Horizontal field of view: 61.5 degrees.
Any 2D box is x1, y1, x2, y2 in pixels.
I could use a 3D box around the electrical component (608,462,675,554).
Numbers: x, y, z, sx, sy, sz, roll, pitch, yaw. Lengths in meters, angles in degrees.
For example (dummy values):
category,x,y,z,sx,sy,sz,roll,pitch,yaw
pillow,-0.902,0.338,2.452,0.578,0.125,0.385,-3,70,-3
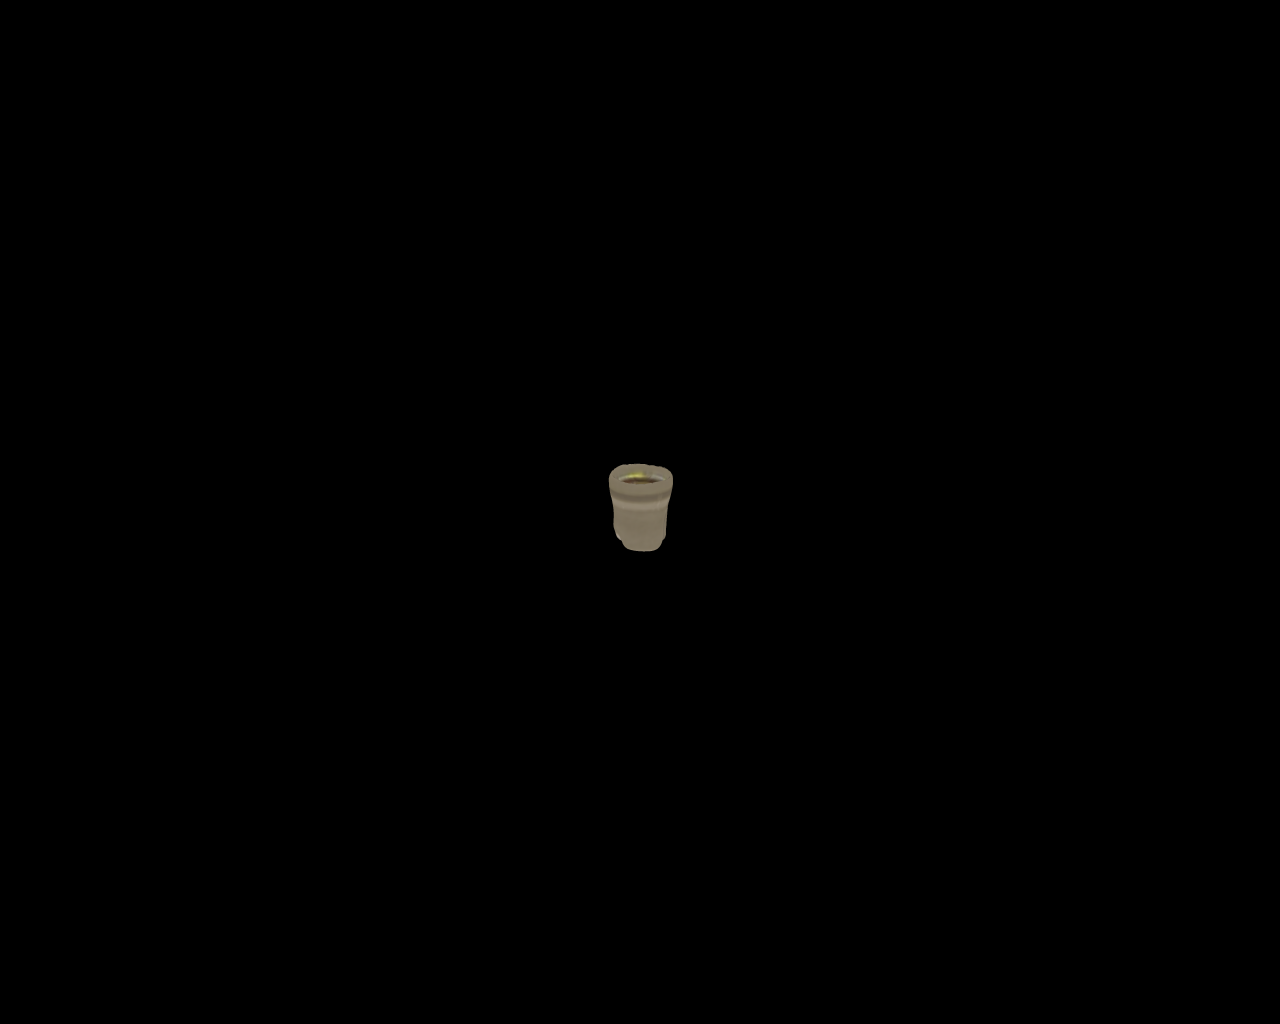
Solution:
category,x,y,z,sx,sy,sz,roll,pitch,yaw
electrical component,0.001,-0.003,0.650,0.040,0.046,0.040,0,20,0
